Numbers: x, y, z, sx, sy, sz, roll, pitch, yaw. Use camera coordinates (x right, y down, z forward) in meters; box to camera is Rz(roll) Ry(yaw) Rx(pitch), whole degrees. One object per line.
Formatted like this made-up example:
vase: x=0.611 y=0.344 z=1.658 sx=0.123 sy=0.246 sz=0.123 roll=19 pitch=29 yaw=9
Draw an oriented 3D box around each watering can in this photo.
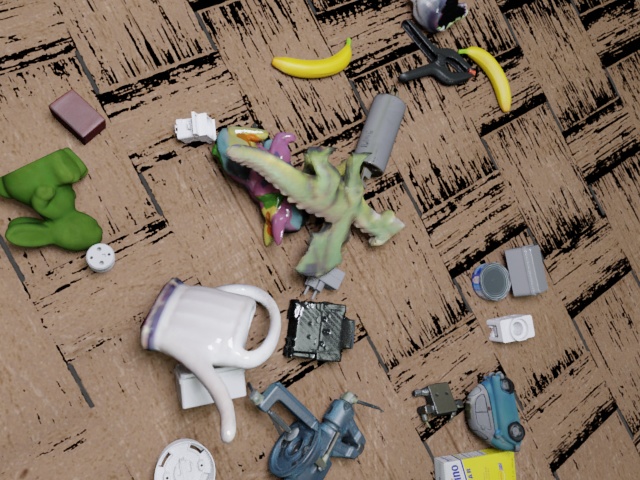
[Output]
watering can: x=-0.185 y=0.164 z=0.836 sx=0.224 sy=0.102 sz=0.354 roll=11 pitch=27 yaw=2

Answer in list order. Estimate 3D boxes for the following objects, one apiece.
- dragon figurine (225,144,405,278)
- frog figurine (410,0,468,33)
dragon figurine: x=0.003 y=-0.048 z=0.956 sx=0.411 sy=0.242 sz=0.122 roll=-3 pitch=6 yaw=-37
frog figurine: x=0.258 y=-0.571 z=1.213 sx=0.138 sy=0.162 sz=0.120 roll=-5 pitch=-41 yaw=-41
